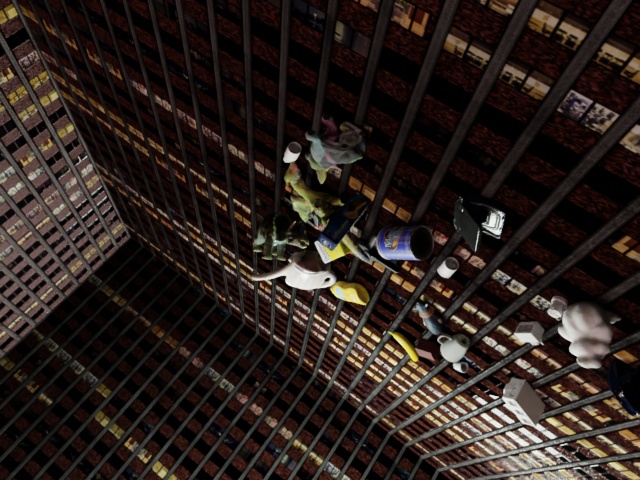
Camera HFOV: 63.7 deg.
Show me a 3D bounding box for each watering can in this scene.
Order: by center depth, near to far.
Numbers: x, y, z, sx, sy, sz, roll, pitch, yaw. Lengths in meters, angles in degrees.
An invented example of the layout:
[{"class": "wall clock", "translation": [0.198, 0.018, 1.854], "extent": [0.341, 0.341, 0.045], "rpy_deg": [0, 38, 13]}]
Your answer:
[{"class": "watering can", "translation": [-0.093, 0.130, 2.087], "extent": [0.347, 0.106, 0.219], "rpy_deg": [7, -36, -11]}]

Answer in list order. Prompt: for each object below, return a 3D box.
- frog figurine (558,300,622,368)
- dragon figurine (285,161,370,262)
[{"class": "frog figurine", "translation": [0.655, 0.233, 1.276], "extent": [0.162, 0.121, 0.137], "rpy_deg": [-48, 21, -26]}, {"class": "dragon figurine", "translation": [0.005, -0.087, 1.728], "extent": [0.124, 0.403, 0.244], "rpy_deg": [-43, 33, -22]}]
